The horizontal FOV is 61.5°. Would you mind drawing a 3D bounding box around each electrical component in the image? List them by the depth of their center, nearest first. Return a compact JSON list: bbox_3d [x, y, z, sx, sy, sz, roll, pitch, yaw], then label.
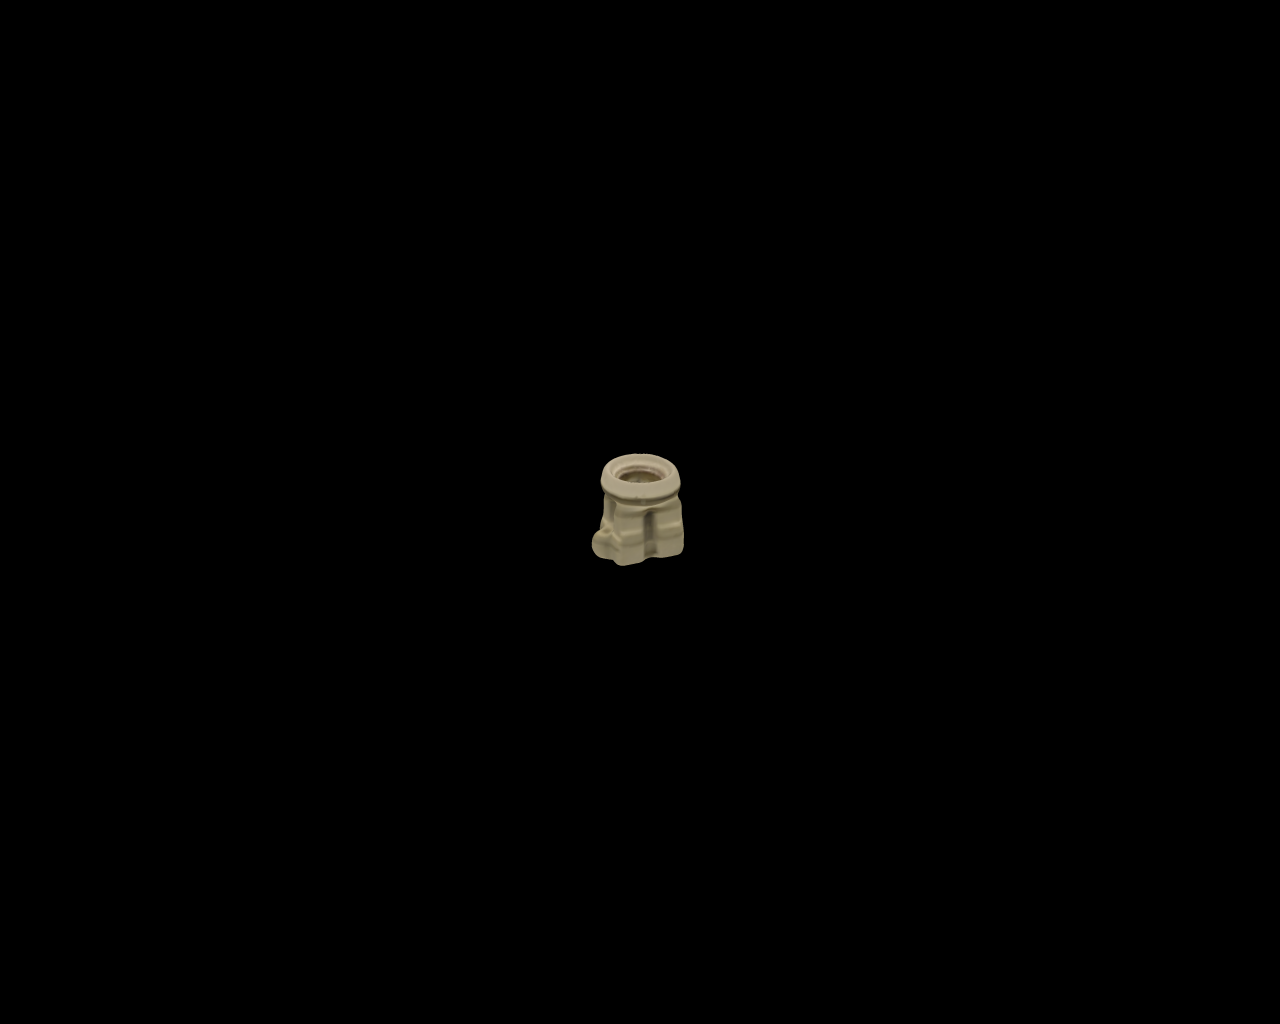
[{"bbox_3d":[0.001,-0.003,0.650,0.066,0.055,0.048,-11,32,-18],"label":"electrical component"}]
